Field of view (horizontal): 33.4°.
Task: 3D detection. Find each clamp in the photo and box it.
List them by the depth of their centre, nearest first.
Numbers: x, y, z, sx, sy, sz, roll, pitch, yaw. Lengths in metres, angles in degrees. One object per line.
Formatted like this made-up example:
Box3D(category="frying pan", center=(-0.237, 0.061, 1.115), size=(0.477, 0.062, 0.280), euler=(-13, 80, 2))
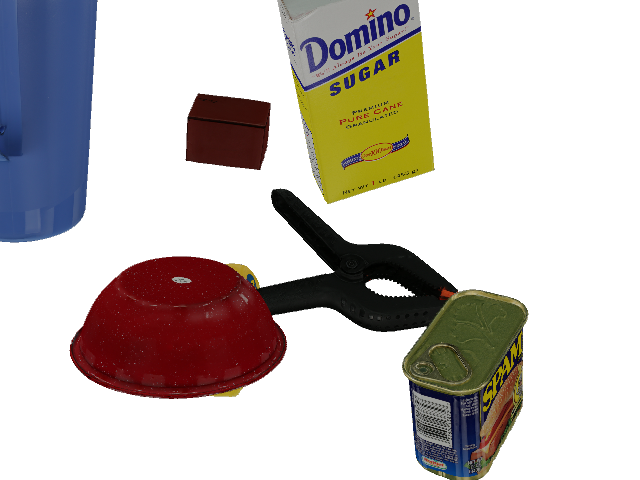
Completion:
Box3D(category="clamp", center=(0.018, 0.039, 0.957), size=(0.210, 0.036, 0.164), euler=(20, 49, 14))

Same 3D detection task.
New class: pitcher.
Box3D(category="pitcher", center=(-0.236, -0.121, 0.810), size=(0.145, 0.243, 0.148), euler=(26, 32, 35))

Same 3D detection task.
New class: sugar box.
Box3D(category="sugar box", center=(0.029, -0.114, 0.782), size=(0.093, 0.048, 0.176), euler=(-19, -42, -6))

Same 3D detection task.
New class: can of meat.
Box3D(category="can of meat", center=(0.099, 0.097, 0.711), size=(0.058, 0.084, 0.102), euler=(13, 38, 27))

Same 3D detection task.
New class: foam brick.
Box3D(category="foam brick", center=(-0.091, -0.109, 1.065), size=(0.078, 0.051, 0.053), euler=(8, 34, 2))

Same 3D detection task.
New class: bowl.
Box3D(category="bowl", center=(-0.104, 0.054, 0.791), size=(0.162, 0.055, 0.162), euler=(2, 22, -1))

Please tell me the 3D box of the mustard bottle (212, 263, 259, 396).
Box3D(category="mustard bottle", center=(-0.099, 0.080, 1.172), size=(0.058, 0.096, 0.191), euler=(0, 28, 1))
